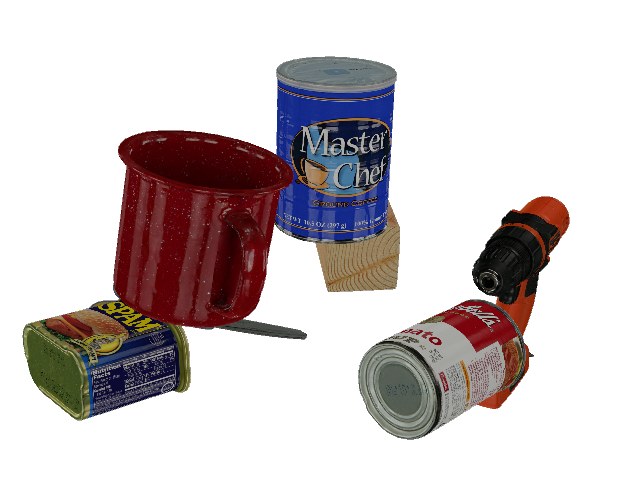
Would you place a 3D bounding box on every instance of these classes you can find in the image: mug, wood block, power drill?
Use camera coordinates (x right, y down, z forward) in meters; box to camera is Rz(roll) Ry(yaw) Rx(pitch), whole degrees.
[{"bbox_3d":[-0.060,-0.001,0.566,0.093,0.081,0.117,-4,27,-34],"label":"mug"},{"bbox_3d":[0.040,-0.022,1.396,0.090,0.090,0.206,-2,27,-7],"label":"wood block"},{"bbox_3d":[0.177,0.064,1.016,0.057,0.188,0.184,23,30,22],"label":"power drill"}]

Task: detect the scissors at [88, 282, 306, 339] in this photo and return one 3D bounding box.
[{"bbox_3d":[-0.117,0.063,1.013,0.201,0.016,0.096,1,33,-7],"label":"scissors"}]

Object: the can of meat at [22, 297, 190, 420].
[{"bbox_3d":[-0.157,0.084,0.774,0.083,0.057,0.102,-14,22,-36],"label":"can of meat"}]

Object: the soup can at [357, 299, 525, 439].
[{"bbox_3d":[0.082,0.085,0.717,0.069,0.068,0.102,0,13,43],"label":"soup can"}]

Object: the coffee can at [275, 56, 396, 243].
[{"bbox_3d":[0.012,-0.081,0.932,0.103,0.140,0.103,1,22,-1],"label":"coffee can"}]
